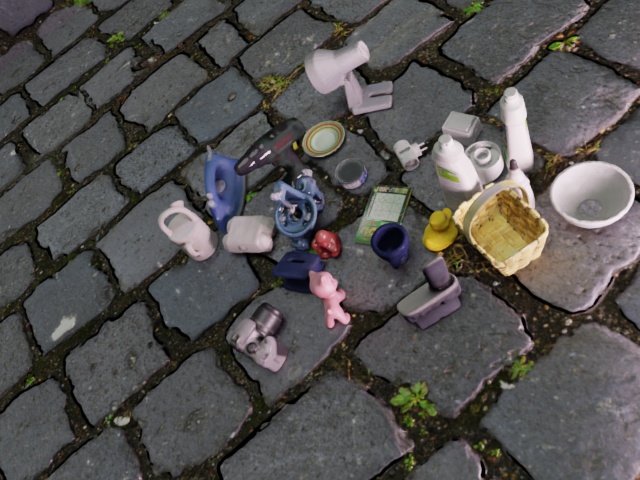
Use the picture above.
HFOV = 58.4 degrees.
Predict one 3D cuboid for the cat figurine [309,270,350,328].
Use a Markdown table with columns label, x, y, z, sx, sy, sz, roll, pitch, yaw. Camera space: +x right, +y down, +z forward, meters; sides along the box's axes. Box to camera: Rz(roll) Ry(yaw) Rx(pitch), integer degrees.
| label | x | y | z | sx | sy | sz | roll | pitch | yaw |
| --- | --- | --- | --- | --- | --- | --- | --- | --- | --- |
| cat figurine | 0.016 | 0.131 | 1.361 | 0.067 | 0.118 | 0.127 | -21 | 55 | 11 |

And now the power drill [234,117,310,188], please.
| label | x | y | z | sx | sy | sz | roll | pitch | yaw |
| --- | --- | --- | --- | --- | --- | --- | --- | --- | --- |
| power drill | -0.112 | -0.214 | 1.569 | 0.075 | 0.209 | 0.230 | 32 | 77 | 35 |

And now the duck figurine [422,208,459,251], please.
| label | x | y | z | sx | sy | sz | roll | pitch | yaw |
| --- | --- | --- | --- | --- | --- | --- | --- | --- | --- |
| duck figurine | 0.282 | -0.031 | 1.361 | 0.104 | 0.086 | 0.077 | -47 | 54 | -8 |

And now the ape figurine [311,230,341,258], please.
| label | x | y | z | sx | sy | sz | roll | pitch | yaw |
| --- | --- | --- | --- | --- | --- | --- | --- | --- | --- |
| ape figurine | 0.013 | 0.005 | 1.454 | 0.076 | 0.092 | 0.077 | -46 | 54 | -7 |

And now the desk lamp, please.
| label | x | y | z | sx | sy | sz | roll | pitch | yaw |
| --- | --- | --- | --- | --- | --- | --- | --- | --- | --- |
| desk lamp | 0.084 | -0.466 | 1.633 | 0.202 | 0.214 | 0.118 | -8 | 58 | 20 |

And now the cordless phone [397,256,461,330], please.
| label | x | y | z | sx | sy | sz | roll | pitch | yaw |
| --- | --- | --- | --- | --- | --- | --- | --- | --- | --- |
| cordless phone | 0.226 | 0.104 | 1.242 | 0.147 | 0.186 | 0.094 | -36 | 53 | 0 |

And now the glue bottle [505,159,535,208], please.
| label | x | y | z | sx | sy | sz | roll | pitch | yaw |
| --- | --- | --- | --- | --- | --- | --- | --- | --- | --- |
| glue bottle | 0.444 | -0.128 | 1.294 | 0.037 | 0.174 | 0.078 | -44 | 53 | -6 |

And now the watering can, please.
| label | x | y | z | sx | sy | sz | roll | pitch | yaw |
| --- | --- | --- | --- | --- | --- | --- | --- | --- | --- |
| watering can | -0.376 | -0.034 | 1.585 | 0.101 | 0.195 | 0.172 | -46 | 54 | -7 |

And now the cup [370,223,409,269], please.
| label | x | y | z | sx | sy | sz | roll | pitch | yaw |
| --- | --- | --- | --- | --- | --- | --- | --- | --- | --- |
| cup | 0.178 | 0.030 | 1.365 | 0.091 | 0.095 | 0.117 | -18 | 55 | 13 |

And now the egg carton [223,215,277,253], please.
| label | x | y | z | sx | sy | sz | roll | pitch | yaw |
| --- | --- | --- | --- | --- | --- | --- | --- | --- | --- |
| egg carton | -0.193 | -0.013 | 1.570 | 0.150 | 0.070 | 0.107 | -2 | 60 | 23 |

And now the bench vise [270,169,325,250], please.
| label | x | y | z | sx | sy | sz | roll | pitch | yaw |
| --- | --- | --- | --- | --- | --- | --- | --- | --- | --- |
| bench vise | -0.073 | -0.105 | 1.479 | 0.121 | 0.220 | 0.207 | -16 | 56 | 14 |

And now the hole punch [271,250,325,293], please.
| label | x | y | z | sx | sy | sz | roll | pitch | yaw |
| --- | --- | --- | --- | --- | --- | --- | --- | --- | --- |
| hole punch | -0.056 | 0.070 | 1.446 | 0.108 | 0.091 | 0.101 | 5 | 63 | 26 |

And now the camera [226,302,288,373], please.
| label | x | y | z | sx | sy | sz | roll | pitch | yaw |
| --- | --- | --- | --- | --- | --- | --- | --- | --- | --- |
| camera | -0.142 | 0.224 | 1.384 | 0.142 | 0.101 | 0.137 | 24 | 73 | 33 |

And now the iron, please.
| label | x | y | z | sx | sy | sz | roll | pitch | yaw |
| --- | --- | --- | --- | --- | --- | --- | --- | --- | --- |
| iron | -0.292 | -0.145 | 1.649 | 0.118 | 0.142 | 0.258 | -15 | 56 | 15 |

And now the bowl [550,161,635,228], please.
| label | x | y | z | sx | sy | sz | roll | pitch | yaw |
| --- | --- | --- | --- | --- | --- | --- | --- | --- | --- |
| bowl | 0.598 | -0.088 | 1.264 | 0.167 | 0.075 | 0.167 | -11 | 57 | 18 |
